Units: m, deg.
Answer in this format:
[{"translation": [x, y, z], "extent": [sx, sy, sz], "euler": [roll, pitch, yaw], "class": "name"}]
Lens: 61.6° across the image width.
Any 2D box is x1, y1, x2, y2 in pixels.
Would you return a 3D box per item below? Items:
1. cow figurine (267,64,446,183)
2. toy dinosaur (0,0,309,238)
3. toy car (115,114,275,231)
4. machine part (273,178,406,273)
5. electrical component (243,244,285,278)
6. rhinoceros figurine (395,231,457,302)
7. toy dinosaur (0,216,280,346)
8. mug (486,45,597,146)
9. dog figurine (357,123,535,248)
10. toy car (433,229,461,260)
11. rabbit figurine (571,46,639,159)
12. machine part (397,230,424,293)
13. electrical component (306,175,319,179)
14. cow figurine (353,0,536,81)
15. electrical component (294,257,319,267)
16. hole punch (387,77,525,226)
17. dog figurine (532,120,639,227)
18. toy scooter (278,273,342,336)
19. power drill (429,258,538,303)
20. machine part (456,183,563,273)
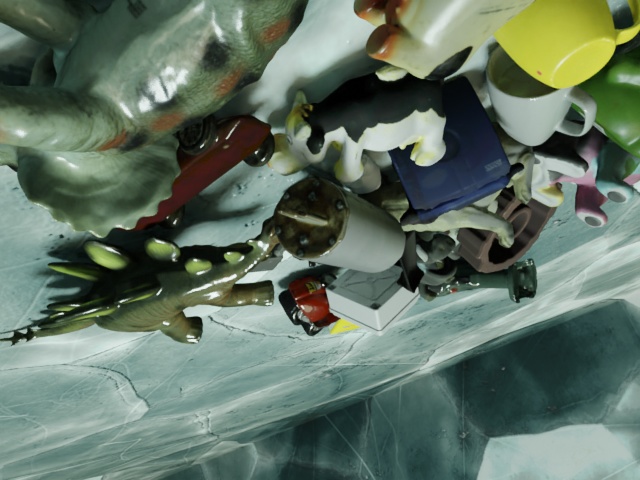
[{"translation": [0.029, -0.108, 0.487], "extent": [0.167, 0.068, 0.098], "euler": [-11, 142, -2], "class": "cow figurine"}, {"translation": [-0.085, -0.133, 0.321], "extent": [0.405, 0.131, 0.192], "euler": [-32, 166, 16], "class": "toy dinosaur"}, {"translation": [-0.129, -0.064, 0.498], "extent": [0.202, 0.053, 0.089], "euler": [-31, 158, 33], "class": "toy car"}, {"translation": [0.027, -0.009, 0.554], "extent": [0.079, 0.079, 0.243], "euler": [-29, 162, 20], "class": "machine part"}, {"translation": [-0.084, 0.028, 0.764], "extent": [0.063, 0.021, 0.094], "euler": [-3, 150, -34], "class": "electrical component"}, {"translation": [0.165, 0.041, 0.891], "extent": [0.073, 0.112, 0.190], "euler": [-35, 178, -25], "class": "rhinoceros figurine"}, {"translation": [-0.216, 0.063, 0.642], "extent": [0.471, 0.105, 0.198], "euler": [-28, 153, 33], "class": "toy dinosaur"}, {"translation": [0.224, -0.140, 0.540], "extent": [0.081, 0.110, 0.107], "euler": [-53, 152, -5], "class": "mug"}, {"translation": [0.143, -0.077, 0.652], "extent": [0.191, 0.121, 0.172], "euler": [4, 111, -3], "class": "dog figurine"}, {"translation": [0.276, -0.006, 0.932], "extent": [0.201, 0.056, 0.073], "euler": [2, 141, -43], "class": "toy car"}, {"translation": [0.347, -0.179, 0.536], "extent": [0.121, 0.159, 0.170], "euler": [19, 121, -41], "class": "rabbit figurine"}, {"translation": [0.123, 0.011, 0.778], "extent": [0.039, 0.084, 0.138], "euler": [7, 132, 29], "class": "machine part"}, {"translation": [0.006, -0.044, 0.639], "extent": [0.102, 0.078, 0.045], "euler": [19, 92, -49], "class": "electrical component"}, {"translation": [0.133, -0.194, 0.387], "extent": [0.127, 0.085, 0.195], "euler": [14, 137, -42], "class": "cow figurine"}, {"translation": [-0.001, -0.002, 0.723], "extent": [0.075, 0.047, 0.119], "euler": [-10, -166, -15], "class": "electrical component"}, {"translation": [0.129, -0.094, 0.568], "extent": [0.142, 0.116, 0.092], "euler": [-24, 148, 7], "class": "hole punch"}, {"translation": [0.369, -0.134, 0.687], "extent": [0.219, 0.192, 0.108], "euler": [-50, 158, -18], "class": "dog figurine"}, {"translation": [0.011, 0.102, 0.931], "extent": [0.135, 0.075, 0.183], "euler": [-31, 152, 1], "class": "toy scooter"}, {"translation": [0.285, 0.079, 1.014], "extent": [0.232, 0.086, 0.207], "euler": [-5, 176, -44], "class": "power drill"}, {"translation": [0.285, -0.031, 0.814], "extent": [0.179, 0.056, 0.179], "euler": [-25, 139, -24], "class": "machine part"}]
